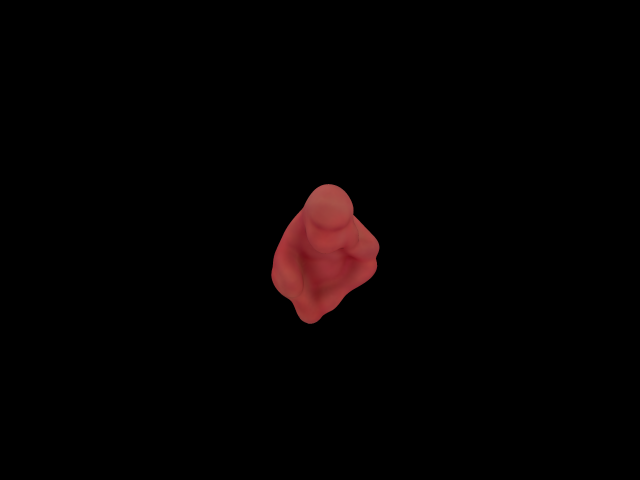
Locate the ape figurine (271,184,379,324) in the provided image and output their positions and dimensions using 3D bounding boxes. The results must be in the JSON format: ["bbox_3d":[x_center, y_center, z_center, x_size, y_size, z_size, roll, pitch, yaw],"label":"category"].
[{"bbox_3d":[0.004,0.001,0.400,0.078,0.092,0.076,-2,47,-2],"label":"ape figurine"}]
